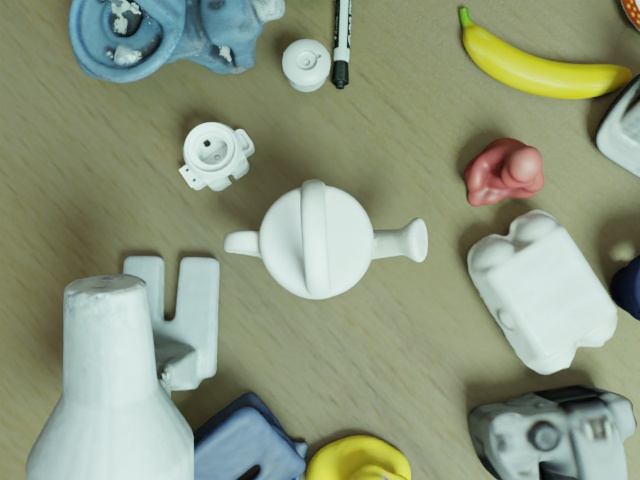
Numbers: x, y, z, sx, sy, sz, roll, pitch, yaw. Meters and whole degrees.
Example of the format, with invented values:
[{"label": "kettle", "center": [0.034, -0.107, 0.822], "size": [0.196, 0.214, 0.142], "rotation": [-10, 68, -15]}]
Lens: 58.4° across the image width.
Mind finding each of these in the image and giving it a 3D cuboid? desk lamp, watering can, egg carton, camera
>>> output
[{"label": "desk lamp", "center": [-0.156, 0.108, 0.482], "size": [0.118, 0.213, 0.203], "rotation": [1, 84, -1]}, {"label": "watering can", "center": [0.005, 0.000, 0.507], "size": [0.173, 0.194, 0.101], "rotation": [-22, 85, -3]}, {"label": "egg carton", "center": [0.219, 0.052, 0.571], "size": [0.107, 0.069, 0.150], "rotation": [-32, 86, -4]}, {"label": "camera", "center": [0.231, 0.217, 0.540], "size": [0.143, 0.101, 0.137], "rotation": [-10, 85, -2]}]

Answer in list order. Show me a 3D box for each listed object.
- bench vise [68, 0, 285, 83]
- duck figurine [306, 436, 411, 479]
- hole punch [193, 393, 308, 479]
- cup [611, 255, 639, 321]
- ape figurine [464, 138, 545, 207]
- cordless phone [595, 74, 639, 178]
[{"label": "bench vise", "center": [-0.144, -0.222, 0.511], "size": [0.207, 0.219, 0.121], "rotation": [-26, 86, -4]}, {"label": "duck figurine", "center": [0.039, 0.232, 0.540], "size": [0.104, 0.086, 0.077], "rotation": [3, 84, -1]}, {"label": "hole punch", "center": [-0.074, 0.212, 0.536], "size": [0.109, 0.091, 0.101], "rotation": [-39, 87, -5]}, {"label": "cup", "center": [0.336, 0.036, 0.563], "size": [0.091, 0.095, 0.118], "rotation": [26, 84, 1]}, {"label": "ape figurine", "center": [0.190, -0.070, 0.570], "size": [0.078, 0.092, 0.076], "rotation": [25, 84, 1]}, {"label": "cordless phone", "center": [0.365, -0.112, 0.533], "size": [0.147, 0.185, 0.094], "rotation": [27, 84, 1]}]
